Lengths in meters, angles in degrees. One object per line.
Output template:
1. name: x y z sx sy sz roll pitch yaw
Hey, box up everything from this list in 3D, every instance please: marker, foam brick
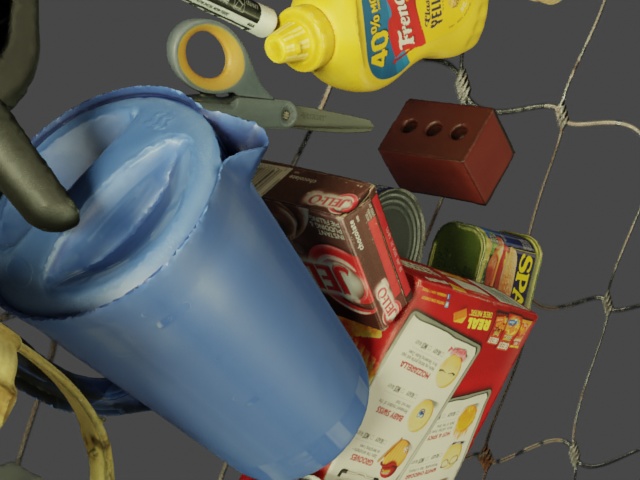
1. marker: -0.070 -0.143 0.612 0.120 0.020 0.020 14 90 -50
2. foam brick: 0.092 -0.065 0.778 0.053 0.078 0.051 -59 136 -21

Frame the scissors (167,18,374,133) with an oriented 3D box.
1. scissors: -0.031 -0.098 0.674 0.201 0.016 0.096 -21 117 -44

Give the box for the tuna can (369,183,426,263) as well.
1. tuna can: 0.038 0.002 0.769 0.085 0.034 0.086 -18 114 -45

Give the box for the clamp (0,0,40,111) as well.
1. clamp: -0.187 -0.072 0.484 0.120 0.039 0.171 34 67 -48

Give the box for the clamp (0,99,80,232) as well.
1. clamp: -0.174 -0.098 0.446 0.209 0.036 0.164 14 70 -35

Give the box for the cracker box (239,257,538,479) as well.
1. cracker box: 0.045 0.120 0.754 0.163 0.072 0.214 16 103 -50

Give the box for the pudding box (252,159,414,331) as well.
1. pudding box: -0.004 0.001 0.657 0.039 0.114 0.090 -43 130 -28

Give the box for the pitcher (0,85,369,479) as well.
1. pitcher: -0.072 0.045 0.584 0.145 0.149 0.242 -65 145 -23

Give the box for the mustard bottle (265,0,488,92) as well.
1. mustard bottle: 0.035 -0.150 0.701 0.191 0.058 0.096 -29 122 -40

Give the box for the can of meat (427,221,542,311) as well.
1. can of meat: 0.128 0.038 0.868 0.083 0.058 0.102 11 93 -48

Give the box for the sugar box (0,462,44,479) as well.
1. sugar box: -0.180 0.220 0.575 0.093 0.048 0.176 -24 120 -43

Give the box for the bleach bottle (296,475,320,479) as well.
1. bleach bottle: -0.074 0.213 0.582 0.250 0.103 0.068 -33 136 -41

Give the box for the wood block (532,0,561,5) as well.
1. wood block: 0.136 -0.268 0.670 0.090 0.090 0.206 9 83 -12
